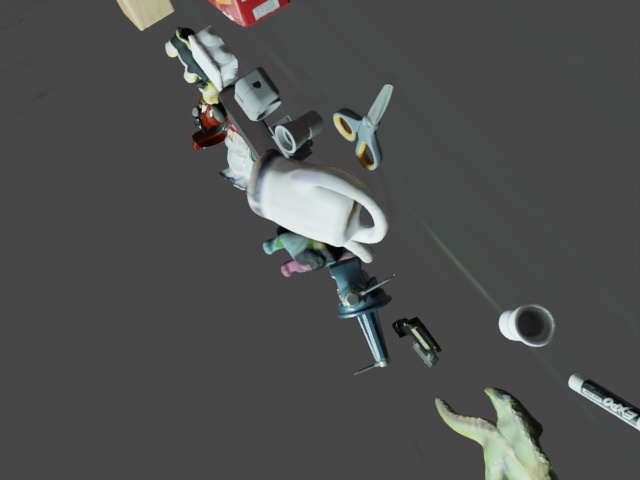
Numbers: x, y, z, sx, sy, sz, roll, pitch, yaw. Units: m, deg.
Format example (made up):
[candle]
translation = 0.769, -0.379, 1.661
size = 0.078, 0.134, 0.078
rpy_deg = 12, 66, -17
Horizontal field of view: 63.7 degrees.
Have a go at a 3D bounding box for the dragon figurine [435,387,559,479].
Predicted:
[dragon figurine]
translation = 0.322, 0.339, 0.865
size = 0.416, 0.123, 0.237
rpy_deg = 39, 145, 49

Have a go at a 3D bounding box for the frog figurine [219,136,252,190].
[frog figurine]
translation = -0.178, -0.215, 1.257
size = 0.140, 0.123, 0.156
rpy_deg = -127, 43, -51

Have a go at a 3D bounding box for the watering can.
[watering can]
translation = 0.003, -0.042, 0.838
size = 0.225, 0.105, 0.342
rpy_deg = 22, 165, 11
